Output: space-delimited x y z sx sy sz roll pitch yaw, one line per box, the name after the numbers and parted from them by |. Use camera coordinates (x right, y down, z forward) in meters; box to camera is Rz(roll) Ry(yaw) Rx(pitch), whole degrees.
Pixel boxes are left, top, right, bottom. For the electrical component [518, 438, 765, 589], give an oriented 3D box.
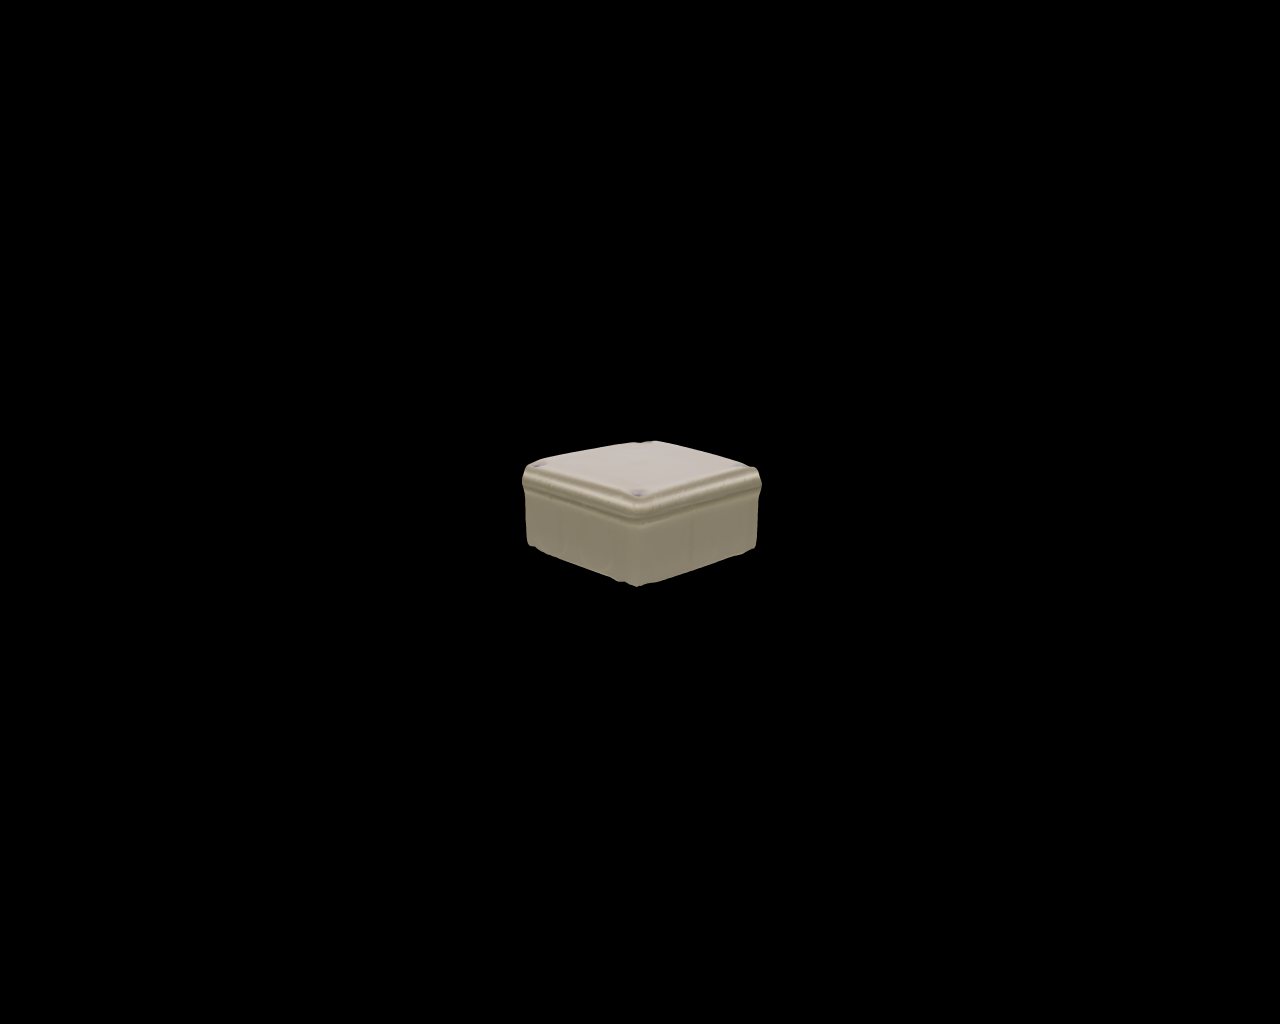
0.001 -0.003 0.650 0.109 0.056 0.109 -14 22 -40 | electrical component
